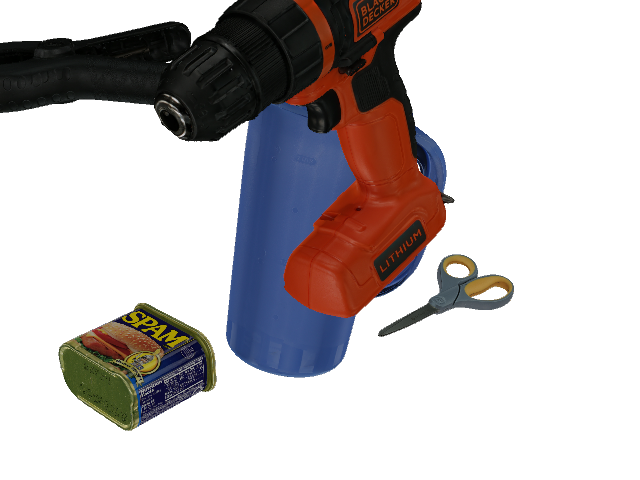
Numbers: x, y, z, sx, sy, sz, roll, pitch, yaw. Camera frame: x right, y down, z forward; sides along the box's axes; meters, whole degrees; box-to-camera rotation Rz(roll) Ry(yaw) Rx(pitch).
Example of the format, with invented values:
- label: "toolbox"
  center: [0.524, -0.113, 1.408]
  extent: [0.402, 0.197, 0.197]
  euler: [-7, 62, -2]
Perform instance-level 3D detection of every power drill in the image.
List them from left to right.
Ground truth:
- label: "power drill"
  center: [0.004, -0.052, 0.542]
  extent: [0.057, 0.187, 0.184]
  euler: [25, 52, 34]

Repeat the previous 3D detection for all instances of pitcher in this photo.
- label: "pitcher"
  center: [-0.001, -0.008, 0.894]
  extent: [0.144, 0.243, 0.149]
  euler: [1, 26, -22]

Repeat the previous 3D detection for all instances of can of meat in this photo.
- label: "can of meat"
  center: [-0.150, 0.102, 0.868]
  extent: [0.102, 0.057, 0.083]
  euler: [22, 34, 38]

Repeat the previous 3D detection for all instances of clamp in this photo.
- label: "clamp"
  center: [-0.155, -0.109, 0.664]
  extent: [0.171, 0.039, 0.120]
  euler: [0, 21, 0]

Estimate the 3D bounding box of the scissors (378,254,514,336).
- label: "scissors"
  center: [0.123, 0.057, 1.164]
  extent: [0.201, 0.016, 0.096]
  euler: [-9, 41, -31]
